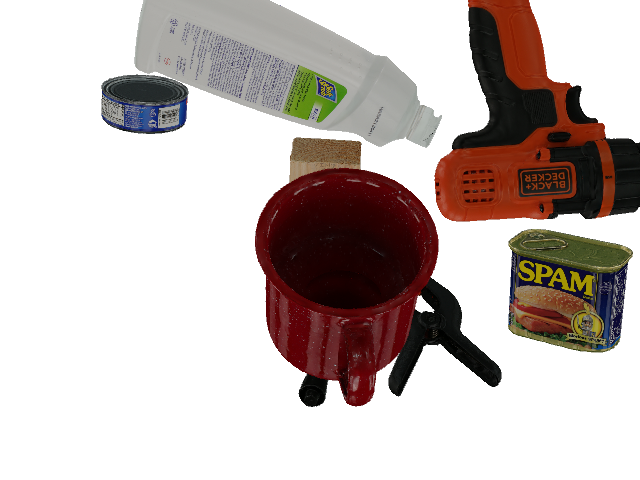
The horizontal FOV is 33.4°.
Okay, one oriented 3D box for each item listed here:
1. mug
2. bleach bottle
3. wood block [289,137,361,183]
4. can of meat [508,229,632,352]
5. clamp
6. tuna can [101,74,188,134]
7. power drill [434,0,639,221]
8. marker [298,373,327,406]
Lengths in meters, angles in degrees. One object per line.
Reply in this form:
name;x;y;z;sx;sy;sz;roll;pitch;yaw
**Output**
mug;0.014;0.032;0.563;0.093;0.117;0.081;-7;-35;-8
bleach bottle;-0.023;-0.136;0.870;0.251;0.068;0.103;25;-34;1
wood block;0.002;-0.021;1.393;0.090;0.206;0.091;4;25;0
can of meat;0.214;0.044;0.928;0.102;0.084;0.057;14;26;32
clamp;0.132;0.101;1.171;0.120;0.171;0.039;6;-44;-5
tuna can;-0.175;-0.136;1.064;0.086;0.034;0.086;5;26;-3
power drill;0.162;-0.107;0.694;0.184;0.187;0.057;-4;1;-3
marker;0.003;0.082;0.779;0.020;0.020;0.121;0;27;11
